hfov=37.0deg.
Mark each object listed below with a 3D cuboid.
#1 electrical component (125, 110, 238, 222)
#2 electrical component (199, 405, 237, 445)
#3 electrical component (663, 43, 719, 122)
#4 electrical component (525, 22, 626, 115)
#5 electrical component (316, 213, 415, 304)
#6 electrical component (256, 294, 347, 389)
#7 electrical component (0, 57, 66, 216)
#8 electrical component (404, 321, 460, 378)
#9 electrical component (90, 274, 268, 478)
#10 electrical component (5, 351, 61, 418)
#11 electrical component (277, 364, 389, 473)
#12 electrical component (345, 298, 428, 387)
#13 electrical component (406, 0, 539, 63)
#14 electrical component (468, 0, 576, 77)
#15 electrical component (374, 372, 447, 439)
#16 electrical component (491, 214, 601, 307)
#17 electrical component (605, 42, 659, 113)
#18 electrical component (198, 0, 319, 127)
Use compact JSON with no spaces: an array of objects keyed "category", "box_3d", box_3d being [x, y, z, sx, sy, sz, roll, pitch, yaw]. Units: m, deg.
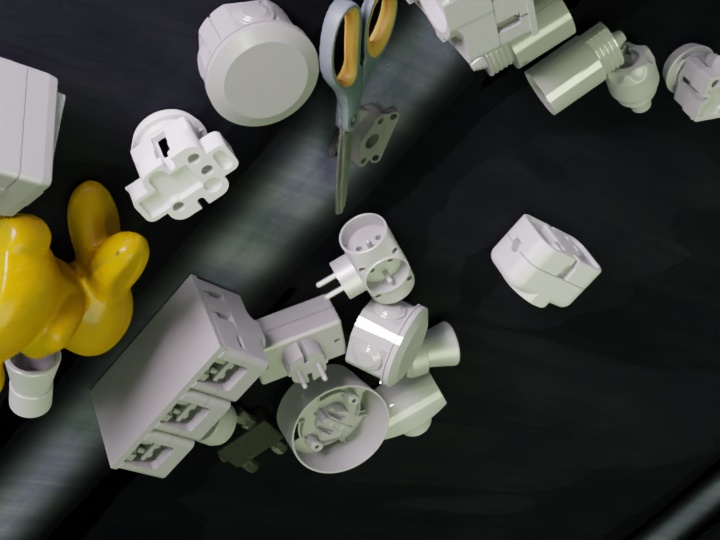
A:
[{"category":"electrical component","box_3d":[-0.133,-0.079,0.777,0.078,0.057,0.058,-33,138,4]},{"category":"electrical component","box_3d":[-0.147,0.134,0.985,0.045,0.045,0.055,-44,137,15]},{"category":"electrical component","box_3d":[0.295,-0.164,0.929,0.048,0.055,0.066,-12,135,-19]},{"category":"electrical component","box_3d":[0.179,-0.167,0.873,0.081,0.043,0.043,-35,138,6]},{"category":"electrical component","box_3d":[0.000,0.000,0.935,0.079,0.044,0.077,-30,138,1]},{"category":"electrical component","box_3d":[-0.052,0.074,0.956,0.083,0.075,0.047,-20,137,-10]},{"category":"electrical component","box_3d":[-0.230,-0.090,0.691,0.061,0.096,0.062,15,152,-38]},{"category":"electrical component","box_3d":[0.064,0.078,1.046,0.055,0.045,0.045,-15,136,-16]},{"category":"electrical component","box_3d":[-0.152,0.092,0.909,0.062,0.089,0.150,25,115,-42]},{"category":"electrical component","box_3d":[-0.269,0.090,0.880,0.044,0.044,0.065,-6,138,-24]},{"category":"electrical component","box_3d":[-0.028,0.143,1.039,0.099,0.064,0.099,-22,134,-25]},{"category":"electrical component","box_3d":[0.026,0.062,0.983,0.080,0.051,0.080,-57,163,-28]},{"category":"electrical component","box_3d":[0.050,-0.236,0.686,0.060,0.105,0.186,-27,138,-4]},{"category":"electrical component","box_3d":[0.120,-0.179,0.828,0.081,0.043,0.043,-32,138,3]},{"category":"electrical component","box_3d":[0.050,0.145,1.105,0.077,0.043,0.079,-30,138,0]},{"category":"electrical component","box_3d":[0.174,-0.005,1.019,0.095,0.053,0.059,21,118,-40]},{"category":"electrical component","box_3d":[0.232,-0.158,0.910,0.043,0.043,0.062,-33,139,4]},{"category":"electrical component","box_3d":[-0.073,-0.145,0.750,0.080,0.051,0.080,-15,136,-15]}]
